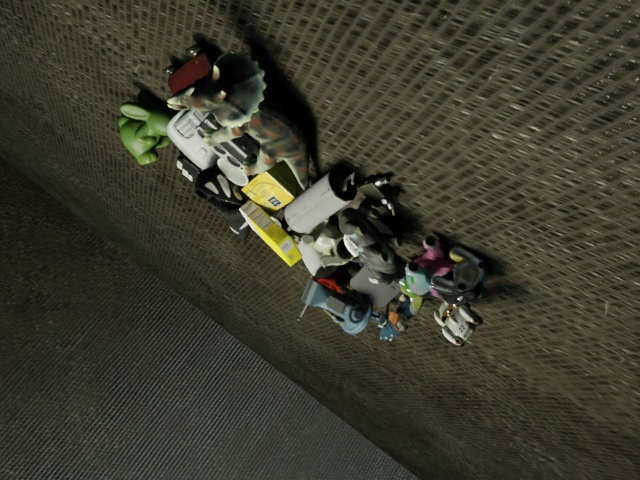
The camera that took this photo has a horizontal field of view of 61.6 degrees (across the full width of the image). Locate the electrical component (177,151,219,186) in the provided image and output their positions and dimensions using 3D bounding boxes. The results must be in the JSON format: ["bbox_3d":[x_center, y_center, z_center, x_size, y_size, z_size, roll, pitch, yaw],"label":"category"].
[{"bbox_3d":[-0.327,-0.192,1.456,0.134,0.058,0.115,38,154,-3],"label":"electrical component"}]

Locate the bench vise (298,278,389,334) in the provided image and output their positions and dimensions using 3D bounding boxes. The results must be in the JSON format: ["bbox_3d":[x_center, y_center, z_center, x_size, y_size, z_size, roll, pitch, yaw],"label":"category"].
[{"bbox_3d":[0.077,0.177,1.394,0.240,0.129,0.224,22,168,-32],"label":"bench vise"}]

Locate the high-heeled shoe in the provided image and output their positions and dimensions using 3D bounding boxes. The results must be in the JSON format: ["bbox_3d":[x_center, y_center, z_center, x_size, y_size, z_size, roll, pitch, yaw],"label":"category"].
[{"bbox_3d":[-0.235,-0.071,1.324,0.086,0.145,0.248,1,124,22],"label":"high-heeled shoe"}]

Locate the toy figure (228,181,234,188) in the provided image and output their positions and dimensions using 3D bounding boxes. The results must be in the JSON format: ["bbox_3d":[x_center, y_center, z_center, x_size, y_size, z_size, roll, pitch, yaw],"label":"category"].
[{"bbox_3d":[-0.226,-0.089,1.482,0.089,0.082,0.180,28,157,17],"label":"toy figure"}]

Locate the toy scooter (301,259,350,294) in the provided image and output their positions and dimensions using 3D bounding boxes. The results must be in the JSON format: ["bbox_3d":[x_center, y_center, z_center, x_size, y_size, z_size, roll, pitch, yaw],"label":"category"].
[{"bbox_3d":[0.031,0.099,1.488,0.135,0.075,0.183,9,139,45],"label":"toy scooter"}]

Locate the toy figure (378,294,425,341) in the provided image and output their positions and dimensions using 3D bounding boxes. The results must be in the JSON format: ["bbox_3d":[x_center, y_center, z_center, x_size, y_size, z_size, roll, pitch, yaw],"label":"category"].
[{"bbox_3d":[0.200,0.181,1.306,0.064,0.154,0.058,39,159,-1],"label":"toy figure"}]

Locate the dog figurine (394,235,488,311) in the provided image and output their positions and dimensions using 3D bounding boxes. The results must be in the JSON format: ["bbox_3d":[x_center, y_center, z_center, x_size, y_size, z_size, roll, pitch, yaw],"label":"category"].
[{"bbox_3d":[0.249,0.092,1.148,0.192,0.108,0.219,25,158,17],"label":"dog figurine"}]

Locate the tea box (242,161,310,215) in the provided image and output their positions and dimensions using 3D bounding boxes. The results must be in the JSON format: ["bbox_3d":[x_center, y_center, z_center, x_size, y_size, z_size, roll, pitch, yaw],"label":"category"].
[{"bbox_3d":[-0.107,-0.129,1.262,0.098,0.068,0.169,42,155,-11],"label":"tea box"}]

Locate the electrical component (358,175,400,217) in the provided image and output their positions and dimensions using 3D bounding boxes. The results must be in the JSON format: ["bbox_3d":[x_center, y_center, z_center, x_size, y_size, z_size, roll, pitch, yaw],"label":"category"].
[{"bbox_3d":[0.115,-0.086,1.070,0.078,0.045,0.102,47,154,-25],"label":"electrical component"}]

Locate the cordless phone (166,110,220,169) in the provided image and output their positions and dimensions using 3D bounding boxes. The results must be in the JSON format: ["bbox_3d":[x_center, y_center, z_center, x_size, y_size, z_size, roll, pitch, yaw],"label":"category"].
[{"bbox_3d":[-0.253,-0.250,1.230,0.146,0.089,0.184,47,146,-22],"label":"cordless phone"}]

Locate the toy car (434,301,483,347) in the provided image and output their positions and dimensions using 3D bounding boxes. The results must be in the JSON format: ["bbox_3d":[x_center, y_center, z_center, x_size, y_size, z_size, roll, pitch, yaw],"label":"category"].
[{"bbox_3d":[0.288,0.165,1.136,0.056,0.073,0.202,37,-172,-2],"label":"toy car"}]

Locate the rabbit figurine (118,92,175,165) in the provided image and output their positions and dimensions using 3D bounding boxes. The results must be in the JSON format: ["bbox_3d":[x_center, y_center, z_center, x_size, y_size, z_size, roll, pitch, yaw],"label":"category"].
[{"bbox_3d":[-0.426,-0.298,1.371,0.170,0.121,0.159,-15,120,38],"label":"rabbit figurine"}]

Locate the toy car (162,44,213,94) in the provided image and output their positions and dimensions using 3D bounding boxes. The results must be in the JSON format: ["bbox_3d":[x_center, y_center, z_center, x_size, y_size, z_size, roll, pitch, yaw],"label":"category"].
[{"bbox_3d":[-0.261,-0.339,1.108,0.202,0.053,0.089,-5,113,55],"label":"toy car"}]

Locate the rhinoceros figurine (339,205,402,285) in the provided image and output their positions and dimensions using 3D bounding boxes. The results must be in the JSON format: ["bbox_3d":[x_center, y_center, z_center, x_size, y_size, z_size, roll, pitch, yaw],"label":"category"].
[{"bbox_3d":[0.104,0.017,1.104,0.112,0.073,0.190,-8,127,47],"label":"rhinoceros figurine"}]

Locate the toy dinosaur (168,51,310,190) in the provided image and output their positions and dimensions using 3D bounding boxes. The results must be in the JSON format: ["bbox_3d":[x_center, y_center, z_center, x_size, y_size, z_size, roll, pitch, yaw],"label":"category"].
[{"bbox_3d":[-0.100,-0.214,1.031,0.404,0.131,0.192,27,154,-38],"label":"toy dinosaur"}]

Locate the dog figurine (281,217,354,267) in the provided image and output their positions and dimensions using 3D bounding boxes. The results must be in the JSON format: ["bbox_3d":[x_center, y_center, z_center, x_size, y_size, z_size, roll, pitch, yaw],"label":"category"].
[{"bbox_3d":[-0.002,-0.008,1.330,0.172,0.121,0.191,49,167,-18],"label":"dog figurine"}]

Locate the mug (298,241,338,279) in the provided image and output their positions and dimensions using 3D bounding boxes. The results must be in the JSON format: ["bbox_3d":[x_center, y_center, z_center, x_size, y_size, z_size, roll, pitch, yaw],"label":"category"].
[{"bbox_3d":[-0.005,0.029,1.395,0.107,0.081,0.109,49,128,28],"label":"mug"}]

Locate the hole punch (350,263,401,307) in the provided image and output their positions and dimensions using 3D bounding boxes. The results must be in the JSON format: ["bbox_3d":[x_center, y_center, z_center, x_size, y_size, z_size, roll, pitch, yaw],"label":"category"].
[{"bbox_3d":[0.151,0.082,1.302,0.142,0.092,0.115,41,128,-2],"label":"hole punch"}]

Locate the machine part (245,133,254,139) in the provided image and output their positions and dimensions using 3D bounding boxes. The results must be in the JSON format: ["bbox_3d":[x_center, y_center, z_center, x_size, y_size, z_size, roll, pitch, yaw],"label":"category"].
[{"bbox_3d":[-0.175,-0.259,1.159,0.084,0.039,0.138,38,159,16],"label":"machine part"}]

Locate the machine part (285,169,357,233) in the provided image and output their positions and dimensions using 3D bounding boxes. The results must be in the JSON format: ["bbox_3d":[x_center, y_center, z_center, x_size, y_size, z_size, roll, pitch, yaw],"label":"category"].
[{"bbox_3d":[-0.001,-0.081,1.141,0.079,0.079,0.243,42,138,-12],"label":"machine part"}]
